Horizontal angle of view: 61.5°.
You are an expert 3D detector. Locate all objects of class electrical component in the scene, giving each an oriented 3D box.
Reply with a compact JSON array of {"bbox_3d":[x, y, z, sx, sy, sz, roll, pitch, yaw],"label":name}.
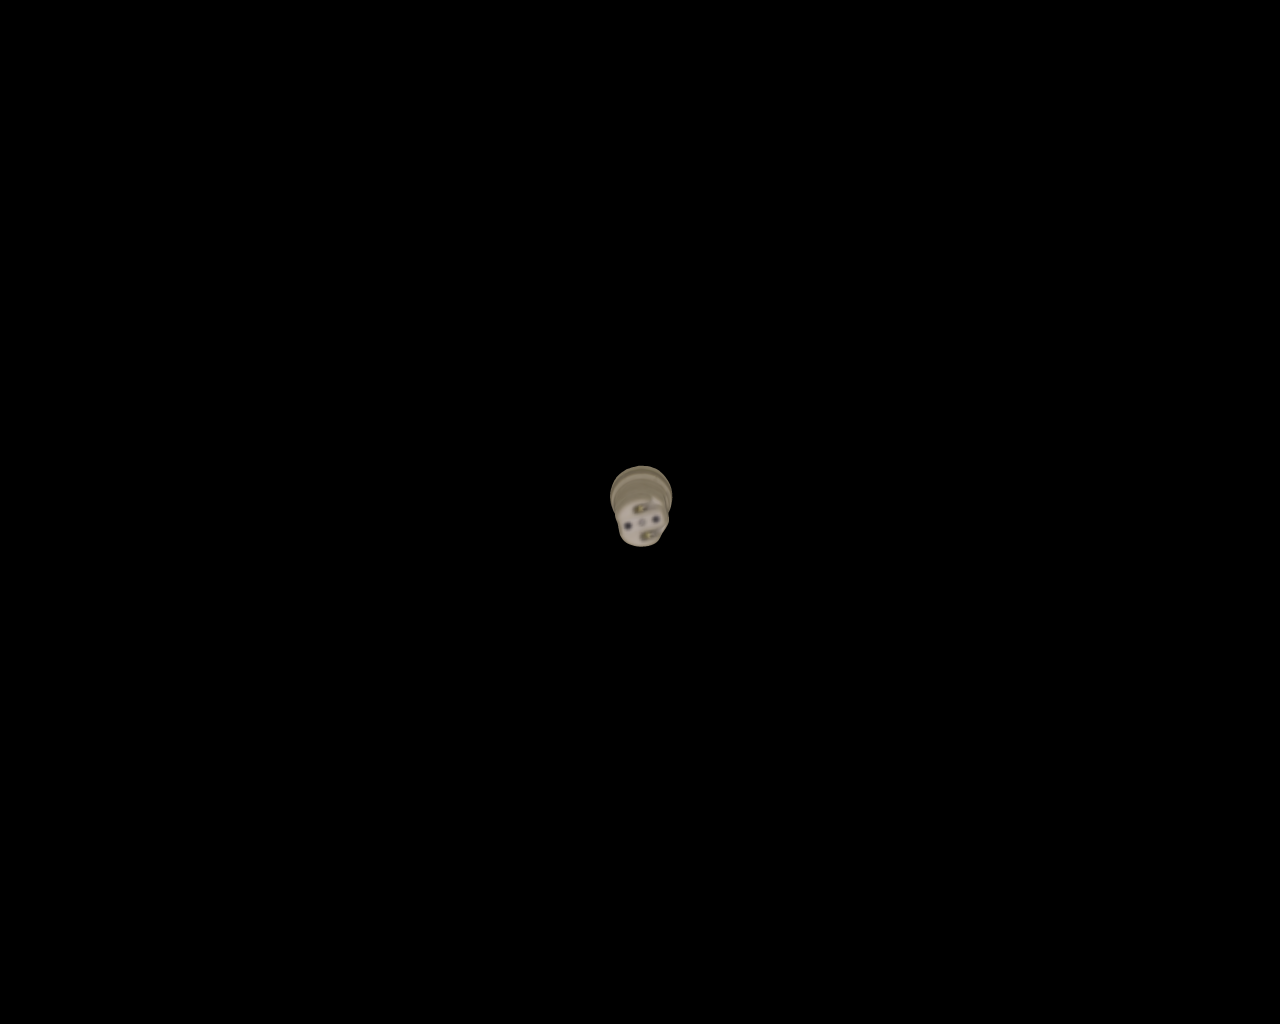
[{"bbox_3d":[0.001,-0.003,0.650,0.040,0.040,0.046,0,24,0],"label":"electrical component"}]
